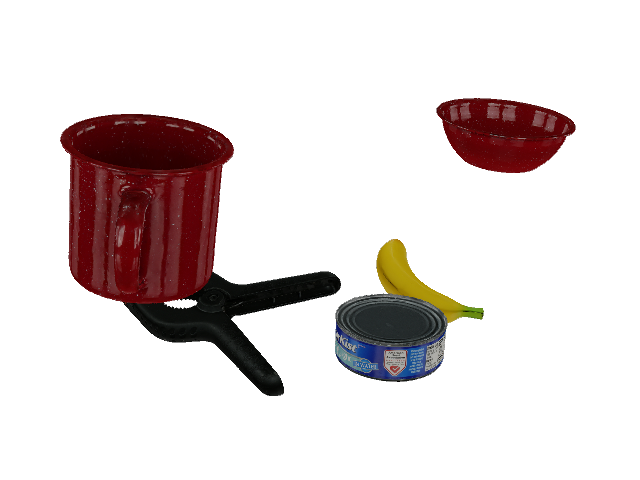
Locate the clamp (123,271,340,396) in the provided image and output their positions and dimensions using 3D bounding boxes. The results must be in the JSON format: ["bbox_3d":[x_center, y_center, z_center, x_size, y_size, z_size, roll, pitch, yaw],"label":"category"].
[{"bbox_3d":[-0.099,0.074,1.013,0.210,0.036,0.164,7,37,12],"label":"clamp"}]

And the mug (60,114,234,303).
[{"bbox_3d":[-0.097,-0.012,0.584,0.093,0.081,0.117,5,24,-6],"label":"mug"}]

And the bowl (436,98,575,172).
[{"bbox_3d":[0.213,-0.120,1.248,0.162,0.055,0.162,4,23,-2],"label":"bowl"}]

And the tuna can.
[{"bbox_3d":[0.053,0.074,0.819,0.086,0.034,0.086,2,22,-1],"label":"tuna can"}]

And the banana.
[{"bbox_3d":[0.103,0.048,1.203,0.069,0.037,0.198,3,24,-28],"label":"banana"}]
